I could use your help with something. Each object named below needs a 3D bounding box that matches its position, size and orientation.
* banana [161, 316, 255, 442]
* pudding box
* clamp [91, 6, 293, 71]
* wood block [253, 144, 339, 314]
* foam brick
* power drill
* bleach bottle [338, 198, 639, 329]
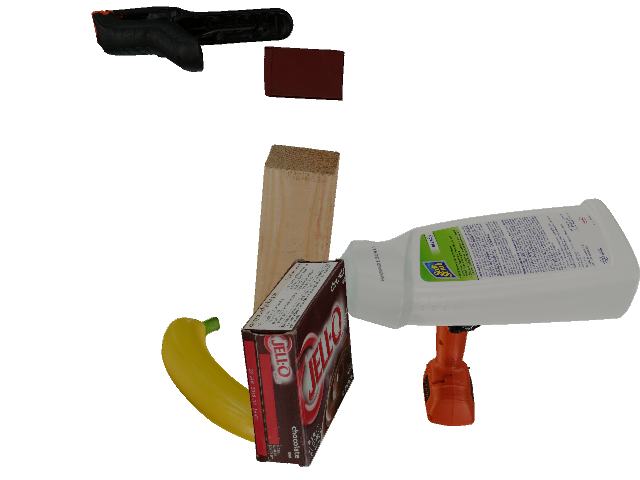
[{"bbox_3d":[-0.084,0.106,0.850,0.069,0.037,0.198,-9,28,-21],"label":"banana"},{"bbox_3d":[-0.012,0.072,0.665,0.039,0.090,0.113,1,22,14],"label":"pudding box"},{"bbox_3d":[-0.109,-0.167,0.848,0.172,0.039,0.120,20,29,41],"label":"clamp"},{"bbox_3d":[-0.032,-0.009,1.380,0.090,0.206,0.090,7,24,2],"label":"wood block"},{"bbox_3d":[-0.018,-0.173,1.108,0.078,0.051,0.053,1,11,-10],"label":"foam brick"},{"bbox_3d":[0.147,0.104,1.158,0.057,0.188,0.184,4,24,3],"label":"power drill"},{"bbox_3d":[0.113,0.021,0.833,0.250,0.068,0.102,-2,42,-12],"label":"bleach bottle"}]
